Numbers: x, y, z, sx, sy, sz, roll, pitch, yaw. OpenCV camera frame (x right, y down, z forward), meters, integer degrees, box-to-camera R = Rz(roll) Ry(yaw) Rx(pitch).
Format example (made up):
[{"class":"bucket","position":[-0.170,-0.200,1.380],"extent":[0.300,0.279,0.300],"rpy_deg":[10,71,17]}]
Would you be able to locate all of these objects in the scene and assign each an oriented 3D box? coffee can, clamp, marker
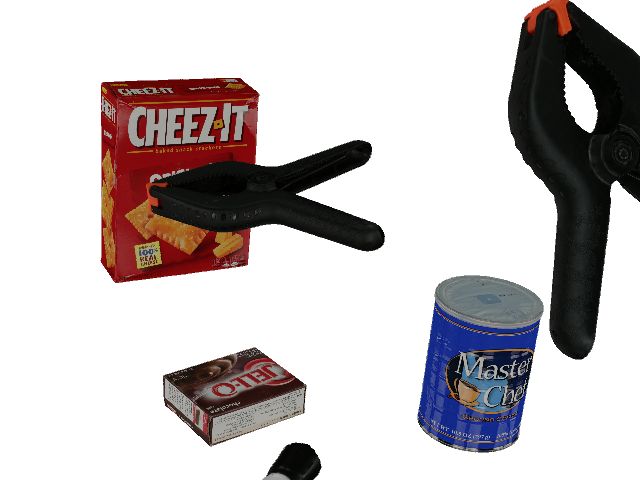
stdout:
[{"class":"coffee can","position":[0.153,0.118,1.035],"extent":[0.103,0.140,0.103],"rpy_deg":[5,22,-2]},{"class":"clamp","position":[-0.045,-0.045,0.943],"extent":[0.210,0.036,0.164],"rpy_deg":[2,32,5]},{"class":"marker","position":[-0.029,0.115,0.417],"extent":[0.020,0.020,0.121],"rpy_deg":[0,21,25]},{"class":"clamp","position":[0.133,-0.030,0.520],"extent":[0.120,0.171,0.039],"rpy_deg":[-33,4,-23]}]

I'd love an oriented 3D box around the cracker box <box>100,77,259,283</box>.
[{"class":"cracker box","position":[-0.158,-0.068,1.191],"extent":[0.164,0.214,0.072],"rpy_deg":[-6,26,-26]}]

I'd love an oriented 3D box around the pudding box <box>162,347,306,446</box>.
[{"class":"pudding box","position":[-0.084,0.150,1.043],"extent":[0.113,0.039,0.090],"rpy_deg":[-16,29,-34]}]
